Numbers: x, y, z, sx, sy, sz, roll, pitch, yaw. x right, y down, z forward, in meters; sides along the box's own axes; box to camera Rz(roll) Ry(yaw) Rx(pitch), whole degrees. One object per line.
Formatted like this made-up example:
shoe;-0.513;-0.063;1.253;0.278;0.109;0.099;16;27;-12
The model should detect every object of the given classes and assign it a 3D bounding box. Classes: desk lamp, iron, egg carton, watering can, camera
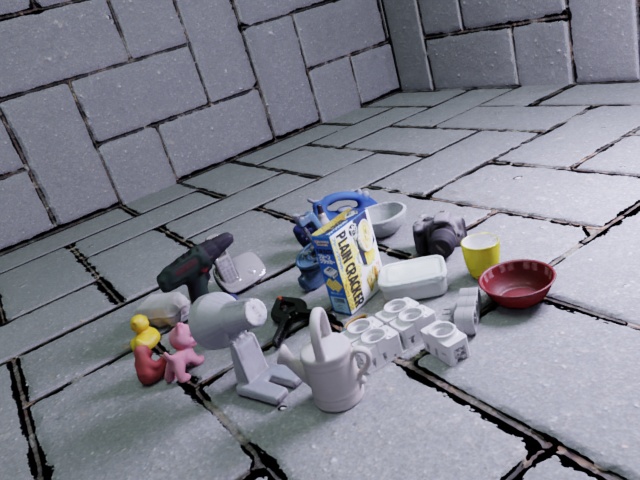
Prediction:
desk lamp;-0.156;0.210;1.185;0.202;0.214;0.118;2;29;39
iron;0.087;-0.099;1.851;0.258;0.142;0.118;-15;22;3
egg carton;-0.443;0.198;1.611;0.150;0.069;0.107;-8;23;20
watering can;0.006;0.219;1.074;0.173;0.194;0.100;-18;22;-4
camera;0.313;-0.012;1.535;0.142;0.101;0.137;-7;24;23

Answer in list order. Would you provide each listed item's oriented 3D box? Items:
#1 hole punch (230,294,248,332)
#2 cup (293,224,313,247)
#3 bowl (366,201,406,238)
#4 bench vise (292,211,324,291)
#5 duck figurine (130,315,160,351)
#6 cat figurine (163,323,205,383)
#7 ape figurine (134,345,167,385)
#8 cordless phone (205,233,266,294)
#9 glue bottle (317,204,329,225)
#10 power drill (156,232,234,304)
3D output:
hole punch;-0.244;0.198;1.440;0.108;0.091;0.101;-18;22;-3
cup;-0.031;0.000;1.759;0.091;0.095;0.118;-10;23;16
bowl;0.190;-0.053;1.756;0.167;0.075;0.167;-14;22;6
bench vise;0.006;0.005;1.554;0.121;0.220;0.208;5;31;43
duck figurine;-0.471;0.240;1.508;0.077;0.086;0.104;-15;22;4
cat figurine;-0.327;0.251;1.337;0.067;0.118;0.128;-8;24;21
ape figurine;-0.405;0.286;1.343;0.077;0.092;0.076;-3;26;31
cordless phone;-0.249;0.054;1.664;0.148;0.185;0.093;-32;26;-33
glue bottle;0.017;-0.025;1.681;0.078;0.173;0.037;-14;22;6
power drill;-0.310;0.110;1.541;0.230;0.209;0.075;-25;23;-20
